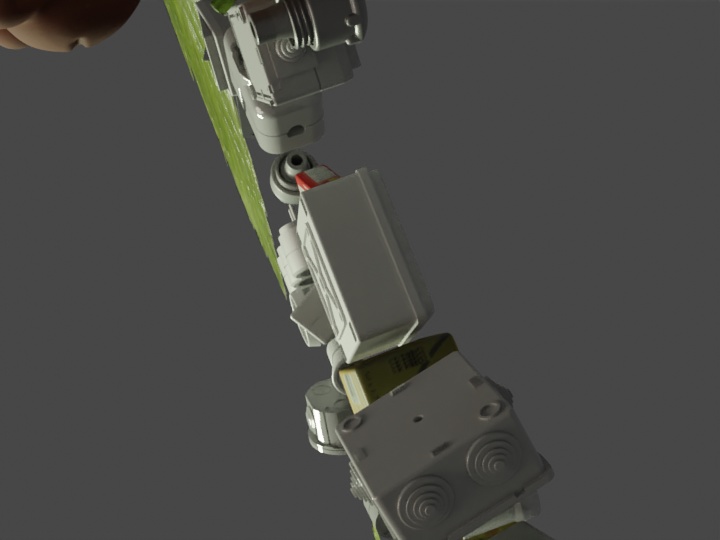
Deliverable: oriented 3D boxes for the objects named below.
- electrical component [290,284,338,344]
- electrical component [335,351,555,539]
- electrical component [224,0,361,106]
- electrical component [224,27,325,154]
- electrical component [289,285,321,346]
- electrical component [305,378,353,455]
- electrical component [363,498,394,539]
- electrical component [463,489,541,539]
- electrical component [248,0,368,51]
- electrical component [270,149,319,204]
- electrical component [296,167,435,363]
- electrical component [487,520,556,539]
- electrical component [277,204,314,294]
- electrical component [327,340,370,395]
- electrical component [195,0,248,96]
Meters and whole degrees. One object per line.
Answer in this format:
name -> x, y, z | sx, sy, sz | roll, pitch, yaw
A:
electrical component -> -0.012, 0.043, 0.916 | 0.077, 0.047, 0.066 | 38, -177, 2
electrical component -> 0.041, 0.096, 0.573 | 0.048, 0.100, 0.099 | 60, 176, -23
electrical component -> -0.040, -0.139, 0.655 | 0.096, 0.061, 0.061 | -140, 31, -72
electrical component -> -0.065, -0.145, 0.818 | 0.059, 0.054, 0.095 | 87, 161, -61
electrical component -> -0.030, 0.037, 0.988 | 0.078, 0.057, 0.058 | 106, 143, -75
electrical component -> -0.014, 0.141, 1.053 | 0.080, 0.080, 0.051 | -129, 26, -64
electrical component -> 0.030, 0.202, 1.005 | 0.073, 0.052, 0.138 | -124, 16, -55
electrical component -> 0.073, 0.128, 0.610 | 0.040, 0.046, 0.040 | 160, 90, -81
electrical component -> -0.030, -0.140, 0.589 | 0.048, 0.062, 0.048 | 160, 90, -81
electrical component -> -0.056, -0.084, 0.928 | 0.062, 0.043, 0.043 | 109, 140, -74
electrical component -> 0.000, 0.000, 0.735 | 0.108, 0.056, 0.108 | 110, 139, -76
electrical component -> 0.077, 0.193, 0.570 | 0.048, 0.100, 0.099 | 18, 128, 63
electrical component -> -0.052, -0.026, 0.999 | 0.138, 0.052, 0.073 | 113, 136, -77
electrical component -> -0.010, 0.088, 1.040 | 0.065, 0.044, 0.044 | -118, 11, -66
electrical component -> -0.106, -0.198, 0.921 | 0.096, 0.061, 0.061 | -122, 15, -52
